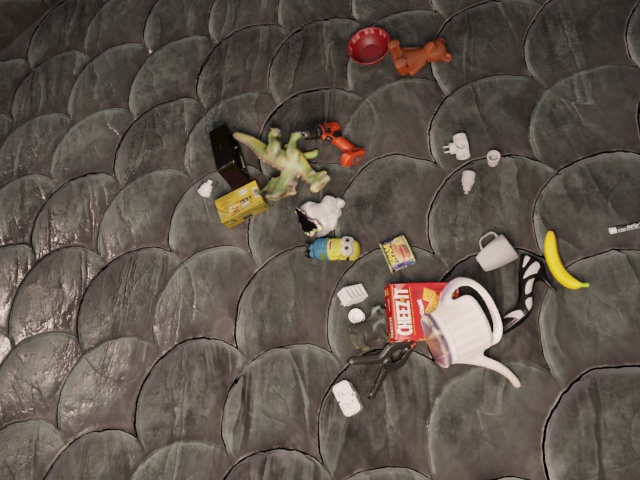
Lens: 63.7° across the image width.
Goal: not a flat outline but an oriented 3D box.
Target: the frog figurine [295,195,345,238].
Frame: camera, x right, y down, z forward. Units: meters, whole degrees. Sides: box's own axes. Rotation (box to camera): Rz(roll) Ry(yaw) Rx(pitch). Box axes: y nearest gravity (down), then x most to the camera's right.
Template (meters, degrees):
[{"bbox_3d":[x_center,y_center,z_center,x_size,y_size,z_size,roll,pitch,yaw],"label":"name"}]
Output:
[{"bbox_3d":[0.005,-0.087,1.730,0.138,0.120,0.162,26,45,30],"label":"frog figurine"}]

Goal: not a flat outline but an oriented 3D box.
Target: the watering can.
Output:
[{"bbox_3d":[0.408,0.280,1.407,0.225,0.103,0.348,-22,90,-10],"label":"watering can"}]

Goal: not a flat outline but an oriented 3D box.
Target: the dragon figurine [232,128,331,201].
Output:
[{"bbox_3d":[-0.149,-0.253,1.789,0.411,0.120,0.247,9,67,18],"label":"dragon figurine"}]
